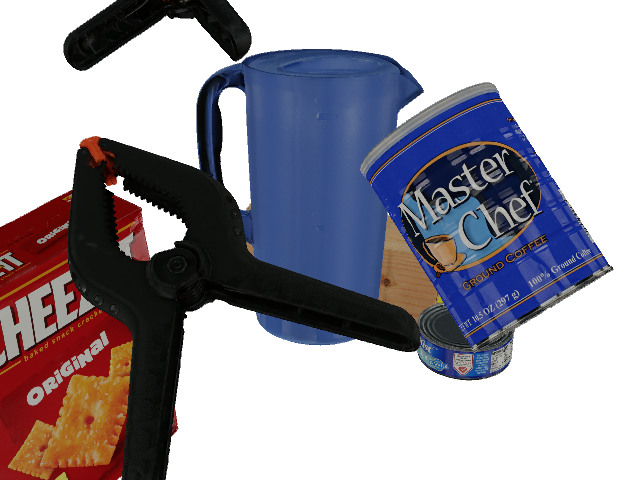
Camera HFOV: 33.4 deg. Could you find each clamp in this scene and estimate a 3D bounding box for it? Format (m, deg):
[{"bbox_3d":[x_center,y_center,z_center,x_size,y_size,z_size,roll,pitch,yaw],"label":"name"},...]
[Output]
[{"bbox_3d":[-0.060,0.020,0.552,0.164,0.210,0.036,-25,-28,-11],"label":"clamp"},{"bbox_3d":[-0.086,-0.165,0.714,0.120,0.039,0.171,9,46,12],"label":"clamp"}]

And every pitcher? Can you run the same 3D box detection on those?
[{"bbox_3d":[-0.012,-0.040,0.914,0.144,0.243,0.149,-14,25,-38],"label":"pitcher"}]

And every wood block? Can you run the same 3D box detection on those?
[{"bbox_3d":[0.021,0.023,1.092,0.206,0.091,0.090,9,22,8],"label":"wood block"}]

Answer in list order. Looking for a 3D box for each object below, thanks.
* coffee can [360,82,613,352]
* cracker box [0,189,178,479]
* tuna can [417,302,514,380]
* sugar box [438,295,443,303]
[{"bbox_3d":[0.104,-0.014,0.682,0.102,0.140,0.103,-30,-10,-6],"label":"coffee can"},{"bbox_3d":[-0.190,0.091,0.764,0.072,0.214,0.163,22,40,33],"label":"cracker box"},{"bbox_3d":[0.129,0.088,0.951,0.086,0.034,0.086,-1,26,0],"label":"tuna can"},{"bbox_3d":[0.140,0.050,1.246,0.175,0.093,0.048,-3,14,-34],"label":"sugar box"}]
